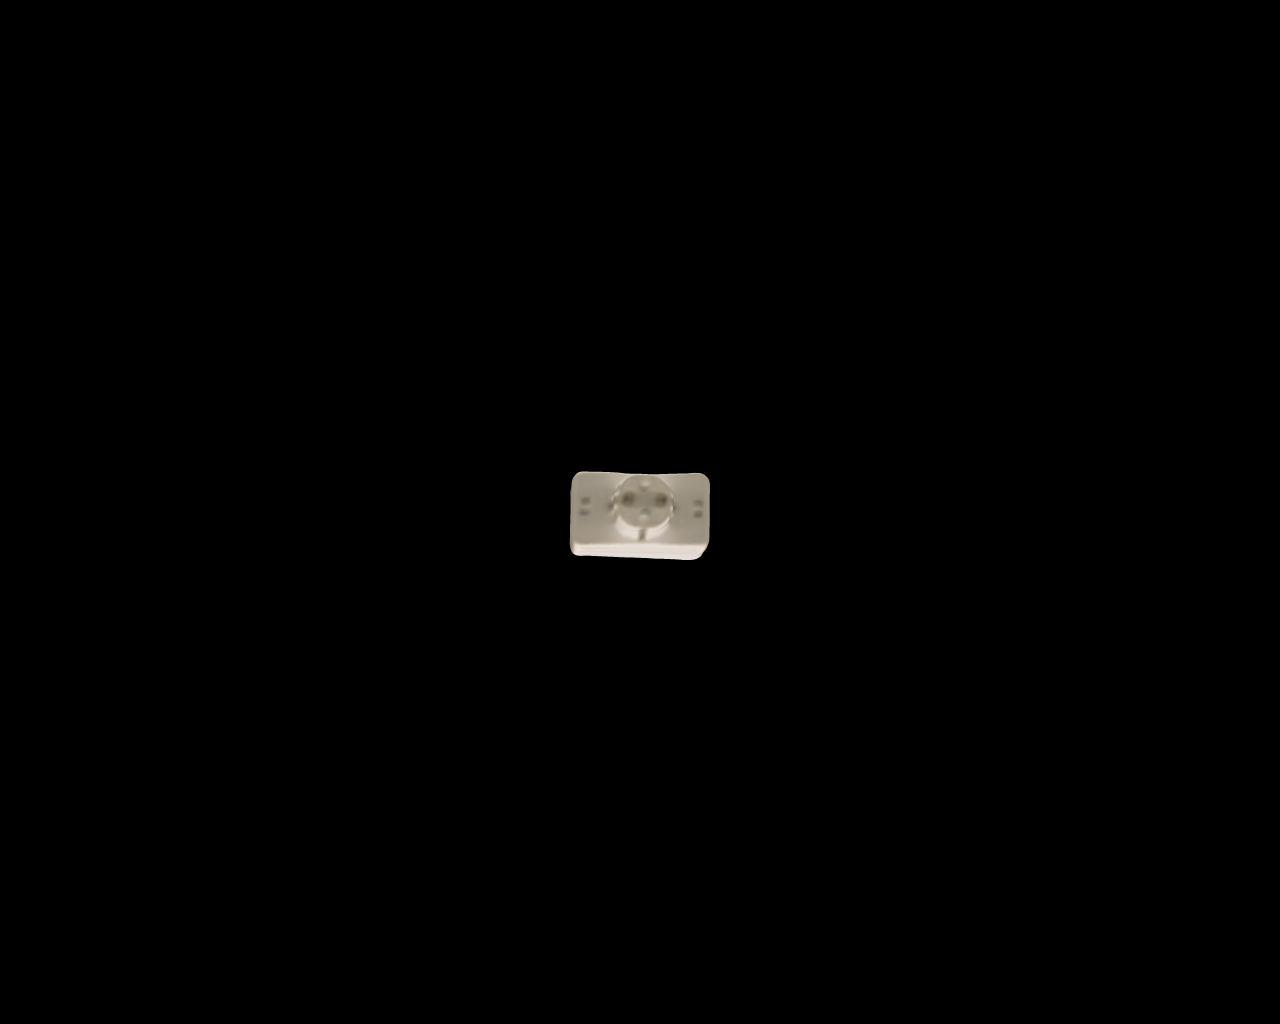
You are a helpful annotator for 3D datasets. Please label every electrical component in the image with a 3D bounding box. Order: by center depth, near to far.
[{"bbox_3d":[0.001,-0.003,0.650,0.083,0.047,0.075,1,-15,-5],"label":"electrical component"}]
